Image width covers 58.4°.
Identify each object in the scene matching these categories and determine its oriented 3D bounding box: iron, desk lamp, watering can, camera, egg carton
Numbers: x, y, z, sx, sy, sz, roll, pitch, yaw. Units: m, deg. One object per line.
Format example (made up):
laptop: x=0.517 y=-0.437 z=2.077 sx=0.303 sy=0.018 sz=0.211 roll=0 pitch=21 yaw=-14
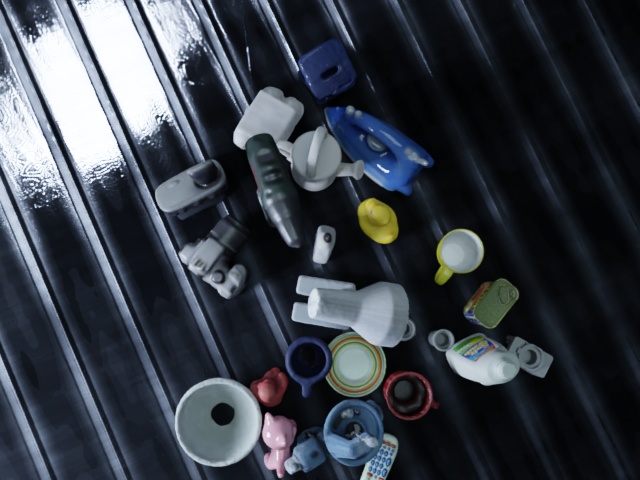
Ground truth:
iron: x=0.114 y=-0.209 z=1.171 sx=0.258 sy=0.141 sz=0.119 roll=37 pitch=83 yaw=1
desk lamp: x=0.052 y=0.131 z=1.097 sx=0.203 sy=0.213 sz=0.118 roll=9 pitch=84 yaw=-2
watering can: x=0.000 y=-0.164 z=1.133 sx=0.173 sy=0.194 sz=0.101 roll=-3 pitch=84 yaw=-3
camera: x=-0.191 y=0.026 z=1.149 sx=0.143 sy=0.100 sz=0.137 roll=39 pitch=83 yaw=1
egg carton: x=-0.108 y=-0.244 z=1.197 sx=0.107 sy=0.069 sz=0.150 roll=30 pitch=83 yaw=0

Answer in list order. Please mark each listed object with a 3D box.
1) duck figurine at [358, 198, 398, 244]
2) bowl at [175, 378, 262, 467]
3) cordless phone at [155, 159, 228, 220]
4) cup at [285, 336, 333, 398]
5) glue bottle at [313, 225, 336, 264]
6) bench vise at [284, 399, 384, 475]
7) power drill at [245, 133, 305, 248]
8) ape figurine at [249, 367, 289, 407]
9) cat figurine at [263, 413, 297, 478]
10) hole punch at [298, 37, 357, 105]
duck figurine: x=0.125 y=-0.043 z=1.183 sx=0.077 sy=0.086 sz=0.104 roll=-33 pitch=87 yaw=-6
bowl: x=-0.195 y=0.353 z=1.130 sx=0.167 sy=0.074 sz=0.167 roll=0 pitch=84 yaw=-3
cordless phone: x=-0.257 y=-0.111 z=1.117 sx=0.147 sy=0.185 sz=0.094 roll=-32 pitch=87 yaw=-6
cup: x=-0.024 y=0.249 z=1.140 sx=0.091 sy=0.095 sz=0.118 roll=3 pitch=84 yaw=-3
glue bottle: x=0.010 y=0.004 z=1.127 sx=0.037 sy=0.173 sz=0.078 roll=11 pitch=84 yaw=-2
bench vise: x=0.040 y=0.390 z=1.067 sx=0.121 sy=0.219 sz=0.207 roll=44 pitch=84 yaw=2
power drill: x=-0.080 y=-0.085 z=1.113 sx=0.075 sy=0.208 sz=0.230 roll=-21 pitch=86 yaw=-5
ape figurine: x=-0.101 y=0.295 z=1.132 sx=0.078 sy=0.092 sz=0.076 roll=0 pitch=84 yaw=-3
cat figurine: x=-0.078 y=0.395 z=1.111 sx=0.067 sy=0.117 sz=0.128 roll=-1 pitch=84 yaw=-3
hole punch: x=0.018 y=-0.354 z=1.205 sx=0.109 sy=0.091 sz=0.101 roll=-33 pitch=87 yaw=-6
